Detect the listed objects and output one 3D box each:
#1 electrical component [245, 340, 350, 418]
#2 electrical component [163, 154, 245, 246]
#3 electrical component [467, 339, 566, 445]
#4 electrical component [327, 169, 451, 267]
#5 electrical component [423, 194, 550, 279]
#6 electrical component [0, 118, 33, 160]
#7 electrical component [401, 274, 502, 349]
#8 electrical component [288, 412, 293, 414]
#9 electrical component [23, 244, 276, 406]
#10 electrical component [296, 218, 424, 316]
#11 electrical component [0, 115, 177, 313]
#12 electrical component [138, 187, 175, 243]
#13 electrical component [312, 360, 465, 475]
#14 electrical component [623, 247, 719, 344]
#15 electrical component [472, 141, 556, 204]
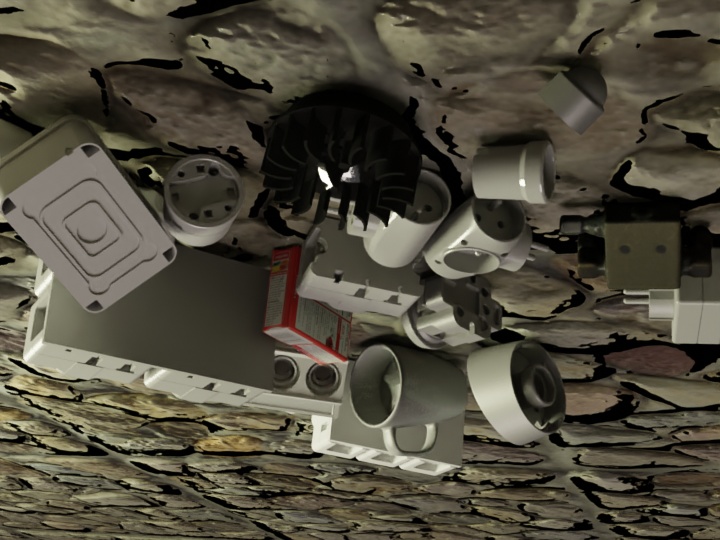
[{"bbox_3d":[-0.077,0.095,1.051,0.121,0.078,0.063,9,-175,-6],"label":"electrical component"},{"bbox_3d":[-0.112,-0.047,0.760,0.055,0.055,0.047,11,159,-11],"label":"electrical component"},{"bbox_3d":[0.147,0.114,1.012,0.064,0.099,0.099,-23,143,38],"label":"electrical component"},{"bbox_3d":[0.015,-0.039,0.758,0.079,0.043,0.077,11,156,-10],"label":"electrical component"},{"bbox_3d":[0.098,-0.021,0.777,0.079,0.044,0.077,15,155,-18],"label":"electrical component"},{"bbox_3d":[-0.235,-0.077,0.740,0.078,0.040,0.040,25,150,-37],"label":"electrical component"},{"bbox_3d":[0.071,0.034,0.894,0.057,0.058,0.078,-20,145,40],"label":"electrical component"},{"bbox_3d":[-0.068,0.113,1.120,0.066,0.047,0.077,26,148,-37],"label":"electrical component"},{"bbox_3d":[-0.163,0.037,0.859,0.186,0.105,0.060,16,150,-28],"label":"electrical component"},{"bbox_3d":[0.000,0.000,0.842,0.089,0.050,0.055,12,156,-13],"label":"electrical component"},{"bbox_3d":[-0.187,-0.038,0.724,0.078,0.057,0.113,-36,129,-5],"label":"electrical component"},{"bbox_3d":[-0.160,-0.033,0.816,0.043,0.043,0.062,1,156,13],"label":"electrical component"},{"bbox_3d":[0.030,0.158,1.143,0.150,0.089,0.062,15,155,-18],"label":"electrical component"},{"bbox_3d":[0.243,0.021,0.832,0.076,0.047,0.083,0,155,14],"label":"electrical component"},{"bbox_3d":[0.099,-0.063,0.691,0.046,0.040,0.040,2,156,22],"label":"electrical component"}]
